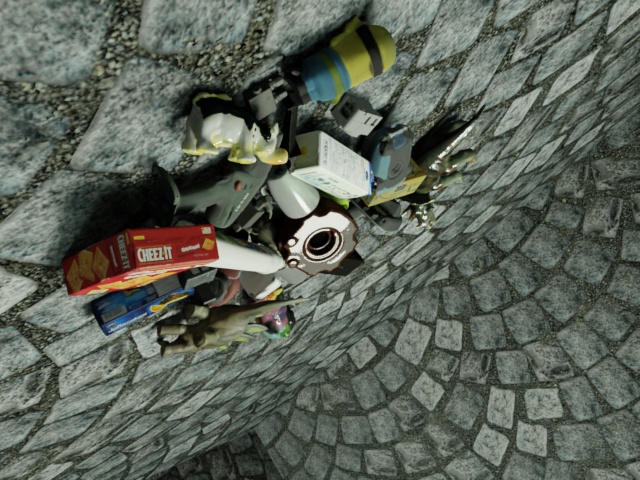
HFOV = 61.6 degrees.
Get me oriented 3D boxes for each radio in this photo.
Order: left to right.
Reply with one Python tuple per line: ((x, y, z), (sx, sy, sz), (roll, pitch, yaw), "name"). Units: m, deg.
((0.017, 0.021, 1.400), (0.073, 0.131, 0.229), (-42, 158, 14), "radio")

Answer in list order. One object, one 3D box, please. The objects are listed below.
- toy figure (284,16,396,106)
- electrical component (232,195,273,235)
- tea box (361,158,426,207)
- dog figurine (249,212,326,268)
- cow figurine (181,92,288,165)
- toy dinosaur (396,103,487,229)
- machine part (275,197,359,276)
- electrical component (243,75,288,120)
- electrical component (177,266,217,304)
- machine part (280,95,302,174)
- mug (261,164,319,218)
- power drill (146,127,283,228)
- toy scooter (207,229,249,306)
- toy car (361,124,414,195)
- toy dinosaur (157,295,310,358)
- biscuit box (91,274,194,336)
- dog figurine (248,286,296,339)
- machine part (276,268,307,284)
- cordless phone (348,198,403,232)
((0.036, -0.272, 0.850), (0.180, 0.089, 0.082), (-35, 165, -11), "toy figure")
((-0.141, -0.056, 1.061), (0.102, 0.078, 0.045), (-49, 163, 27), "electrical component")
((0.162, -0.152, 1.300), (0.169, 0.098, 0.068), (-22, 156, -37), "tea box")
((-0.050, -0.005, 1.197), (0.172, 0.121, 0.190), (-12, 163, 12), "dog figurine")
((-0.121, -0.165, 0.820), (0.167, 0.068, 0.098), (4, 93, -40), "cow figurine")
((0.294, -0.192, 1.411), (0.192, 0.131, 0.404), (-29, 152, -20), "toy dinosaur")
((-0.002, -0.003, 1.141), (0.179, 0.056, 0.179), (-14, 129, -17), "machine part")
((-0.095, -0.221, 0.851), (0.094, 0.021, 0.063), (-33, 159, -6), "electrical component")
((-0.253, 0.071, 1.103), (0.075, 0.119, 0.047), (-18, 154, -33), "electrical component")
((-0.052, -0.189, 0.931), (0.039, 0.084, 0.138), (-3, 141, -14), "machine part")
((-0.070, -0.106, 1.067), (0.107, 0.110, 0.081), (55, 46, -45), "mug")
((-0.182, -0.101, 0.914), (0.207, 0.086, 0.232), (-25, 159, -44), "power drill")
((-0.195, 0.061, 1.202), (0.183, 0.075, 0.135), (-66, 169, 2), "toy scooter")
((0.137, -0.187, 1.174), (0.109, 0.103, 0.161), (-32, 143, -25), "toy car")
((-0.238, 0.206, 1.304), (0.472, 0.105, 0.198), (-22, 162, 36), "toy dinosaur")
((-0.365, 0.121, 1.117), (0.203, 0.059, 0.062), (-26, 157, -24), "biscuit box")
((-0.134, 0.179, 1.458), (0.108, 0.191, 0.219), (-25, 173, -10), "dog figurine")
((-0.085, 0.063, 1.408), (0.079, 0.079, 0.243), (-36, 159, 0), "machine part")
((0.101, -0.053, 1.345), (0.184, 0.147, 0.088), (-33, 152, -16), "cordless phone")
